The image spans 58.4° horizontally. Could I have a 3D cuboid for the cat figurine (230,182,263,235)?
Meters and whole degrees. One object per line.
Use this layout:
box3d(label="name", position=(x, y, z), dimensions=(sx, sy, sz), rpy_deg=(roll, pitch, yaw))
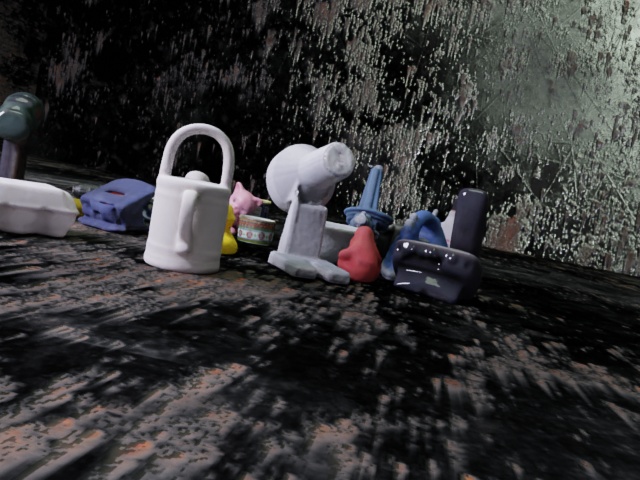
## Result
box3d(label="cat figurine", position=(-0.195, -0.074, 1.300), dimensions=(0.127, 0.118, 0.067), rpy_deg=(14, 6, 33))

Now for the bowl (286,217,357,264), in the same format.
box3d(label="bowl", position=(0.010, 0.004, 1.122), dimensions=(0.167, 0.075, 0.167), rpy_deg=(11, 5, -1))

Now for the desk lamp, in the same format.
box3d(label="desk lamp", position=(-0.012, -0.054, 0.935), dimensions=(0.118, 0.213, 0.202), rpy_deg=(8, 6, -26))

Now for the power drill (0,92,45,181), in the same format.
box3d(label="power drill", position=(-0.530, -0.157, 1.000), dimensions=(0.076, 0.208, 0.229), rpy_deg=(9, 6, -23))

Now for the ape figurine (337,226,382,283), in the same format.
box3d(label="ape figurine", position=(0.071, 0.022, 0.959), dimensions=(0.078, 0.092, 0.076), rpy_deg=(10, 5, -7))

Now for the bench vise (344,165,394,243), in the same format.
box3d(label="bench vise", position=(0.124, -0.069, 1.341), dimensions=(0.121, 0.220, 0.207), rpy_deg=(10, 5, -7))

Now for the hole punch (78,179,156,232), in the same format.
box3d(label="hole punch", position=(-0.352, -0.063, 1.003), dimensions=(0.108, 0.091, 0.101), rpy_deg=(13, 6, 24))

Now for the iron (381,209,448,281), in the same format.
box3d(label="iron", position=(0.192, 0.003, 1.139), dimensions=(0.118, 0.141, 0.259), rpy_deg=(13, 6, 23))

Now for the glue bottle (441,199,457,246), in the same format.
box3d(label="glue bottle", position=(0.299, -0.009, 1.324), dimensions=(0.037, 0.173, 0.077), rpy_deg=(6, 7, -44))

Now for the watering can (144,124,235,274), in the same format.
box3d(label="watering can", position=(-0.174, -0.060, 0.776), dimensions=(0.101, 0.194, 0.172), rpy_deg=(7, 6, -33))

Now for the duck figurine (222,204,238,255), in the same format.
box3d(label="duck figurine", position=(-0.173, -0.023, 0.968), dimensions=(0.077, 0.086, 0.105), rpy_deg=(12, 5, 15))

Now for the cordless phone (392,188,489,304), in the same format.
box3d(label="cordless phone", position=(0.201, 0.001, 0.943), dimensions=(0.147, 0.185, 0.094), rpy_deg=(13, 6, 21))

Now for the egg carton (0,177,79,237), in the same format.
box3d(label="egg carton", position=(-0.426, -0.048, 0.804), dimensions=(0.151, 0.069, 0.107), rpy_deg=(6, 7, -43))

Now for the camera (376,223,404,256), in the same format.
box3d(label="camera", position=(0.208, 0.001, 1.422), dimensions=(0.143, 0.101, 0.137), rpy_deg=(12, 5, 16))
